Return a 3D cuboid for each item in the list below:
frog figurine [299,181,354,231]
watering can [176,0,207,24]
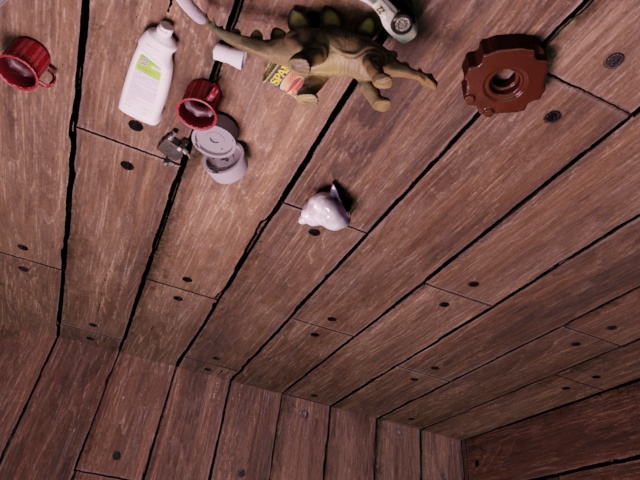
[{"bbox_3d":[0.004,-0.071,1.414,0.158,0.125,0.136,-27,152,22],"label":"frog figurine"},{"bbox_3d":[-0.319,-0.529,0.868,0.345,0.106,0.220,25,139,-20],"label":"watering can"}]
